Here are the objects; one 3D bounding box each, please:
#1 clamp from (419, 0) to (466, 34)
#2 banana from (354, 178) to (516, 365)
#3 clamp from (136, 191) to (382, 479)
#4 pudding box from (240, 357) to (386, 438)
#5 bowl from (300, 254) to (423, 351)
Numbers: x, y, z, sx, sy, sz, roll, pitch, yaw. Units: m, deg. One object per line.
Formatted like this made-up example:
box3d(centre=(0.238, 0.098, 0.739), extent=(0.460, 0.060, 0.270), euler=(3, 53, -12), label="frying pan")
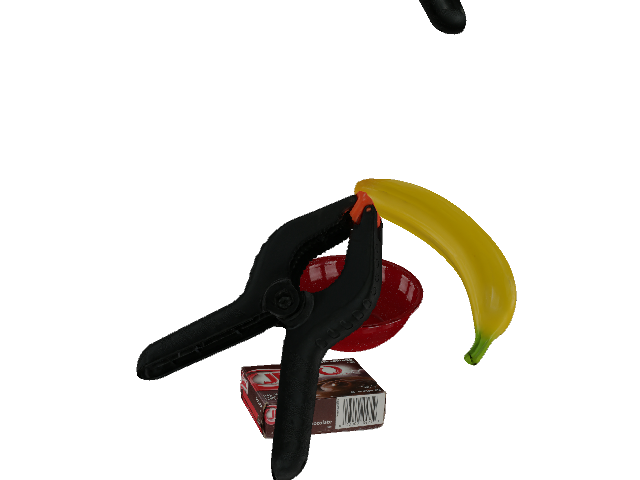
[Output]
box3d(centre=(0.043, -0.244, 0.724), extent=(0.209, 0.164, 0.036), euler=(25, -22, -15), label="clamp")
box3d(centre=(0.097, 0.006, 0.824), extent=(0.069, 0.037, 0.198), euler=(-19, 48, -16), label="banana")
box3d(centre=(-0.013, 0.051, 0.619), extent=(0.120, 0.171, 0.039), euler=(42, -5, 20), label="clamp")
box3d(centre=(-0.008, 0.139, 0.957), extent=(0.113, 0.039, 0.090), euler=(-1, 15, -17), label="pudding box")
box3d(centre=(0.032, 0.076, 1.184), extent=(0.162, 0.055, 0.162), euler=(0, 28, 0), label="bowl")
